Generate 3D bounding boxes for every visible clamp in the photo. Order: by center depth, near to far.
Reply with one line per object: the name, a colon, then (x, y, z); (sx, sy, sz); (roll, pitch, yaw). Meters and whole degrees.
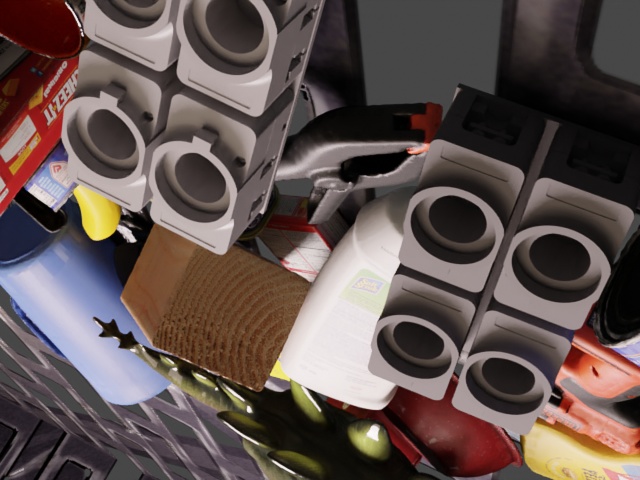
clamp: (-0.002, -0.050, 0.648); (0.120, 0.039, 0.172); (8, 160, -34)
clamp: (-0.318, -0.090, 0.959); (0.210, 0.036, 0.164); (34, 164, 30)

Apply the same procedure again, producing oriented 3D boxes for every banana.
banana: (-0.218, -0.053, 0.965); (0.070, 0.037, 0.197); (17, 155, 26)

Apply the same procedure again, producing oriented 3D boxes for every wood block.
wood block: (-0.090, 0.041, 0.848); (0.090, 0.090, 0.206); (25, 179, -17)

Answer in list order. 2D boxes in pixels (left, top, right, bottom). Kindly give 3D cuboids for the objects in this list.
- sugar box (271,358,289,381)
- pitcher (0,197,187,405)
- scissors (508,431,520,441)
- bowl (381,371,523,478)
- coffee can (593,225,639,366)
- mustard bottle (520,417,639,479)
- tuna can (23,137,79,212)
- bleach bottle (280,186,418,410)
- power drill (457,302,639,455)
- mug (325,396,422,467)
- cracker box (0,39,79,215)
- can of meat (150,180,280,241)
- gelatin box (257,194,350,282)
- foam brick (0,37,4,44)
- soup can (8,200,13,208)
sugar box: (-0.053, 0.105, 1.096); (0.177, 0.048, 0.093); (6, 148, 44)
pitcher: (-0.256, 0.063, 1.146); (0.145, 0.149, 0.242); (46, 172, 47)
scissors: (0.173, 0.163, 0.975); (0.202, 0.016, 0.096); (29, 157, 2)
bowl: (0.098, 0.151, 0.915); (0.162, 0.055, 0.162); (47, 170, 10)
coffee can: (0.224, 0.045, 0.529); (0.140, 0.102, 0.103); (32, 159, -5)
mustard bottle: (0.258, 0.182, 0.847); (0.192, 0.058, 0.096); (14, 147, 34)
tuna can: (-0.197, -0.066, 0.845); (0.033, 0.086, 0.086); (38, 157, -15)
bleach bottle: (0.050, 0.037, 0.751); (0.102, 0.068, 0.251); (20, 146, -8)
power drill: (0.166, 0.073, 0.733); (0.184, 0.057, 0.188); (26, 160, 9)
mug: (0.062, 0.186, 1.083); (0.117, 0.093, 0.081); (-26, 121, 32)
cracker box: (-0.302, -0.105, 0.788); (0.214, 0.164, 0.072); (23, 156, 17)
can of meat: (-0.081, -0.055, 0.762); (0.102, 0.057, 0.084); (25, 156, 11)
gelatin box: (-0.005, 0.001, 0.825); (0.073, 0.030, 0.089); (8, 150, 40)
foam brick: (-0.252, -0.154, 0.733); (0.051, 0.078, 0.053); (26, 158, 14)
soup can: (-0.390, -0.049, 1.154); (0.069, 0.068, 0.102); (12, 153, 38)
